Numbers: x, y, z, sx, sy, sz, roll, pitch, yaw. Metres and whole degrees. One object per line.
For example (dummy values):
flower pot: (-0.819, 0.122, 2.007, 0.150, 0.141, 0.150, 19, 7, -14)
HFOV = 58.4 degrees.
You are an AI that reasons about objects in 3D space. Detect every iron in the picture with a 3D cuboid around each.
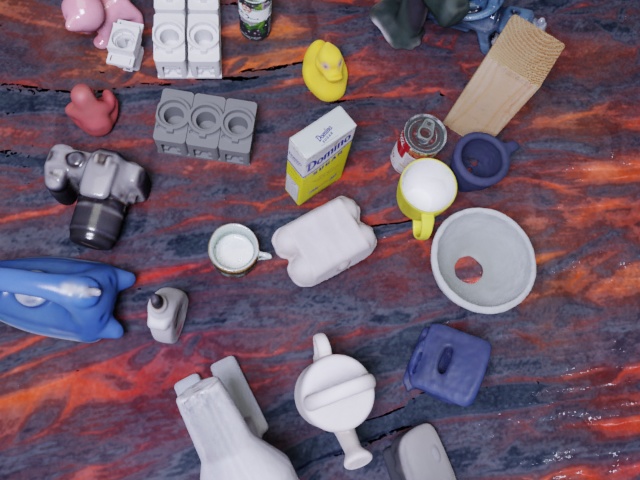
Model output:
iron: (-0.398, 0.066, 0.782, 0.258, 0.141, 0.119, 8, 74, -4)

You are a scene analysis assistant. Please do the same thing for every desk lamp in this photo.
desk lamp: (-0.119, 0.253, 0.727, 0.118, 0.213, 0.203, -26, 79, -13)

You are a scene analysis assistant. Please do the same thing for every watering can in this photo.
watering can: (0.026, 0.211, 0.765, 0.101, 0.194, 0.173, -37, 82, -14)

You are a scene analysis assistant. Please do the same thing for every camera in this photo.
camera: (-0.339, -0.062, 0.845, 0.143, 0.100, 0.137, 11, 74, -3)

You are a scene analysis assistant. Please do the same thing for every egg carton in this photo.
egg carton: (0.008, 0.003, 0.885, 0.150, 0.069, 0.107, -30, 80, -13)

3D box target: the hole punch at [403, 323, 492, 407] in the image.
hole punch: (0.186, 0.185, 0.845, 0.101, 0.091, 0.109, 25, 73, 1)

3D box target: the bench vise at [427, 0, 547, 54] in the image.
bench vise: (0.291, -0.419, 0.955, 0.207, 0.219, 0.121, 9, 74, -4)

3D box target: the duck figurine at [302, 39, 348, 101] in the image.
duck figurine: (0.012, -0.296, 0.958, 0.077, 0.086, 0.104, -15, 77, -10)

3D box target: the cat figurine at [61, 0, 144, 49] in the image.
cat figurine: (-0.356, -0.372, 0.918, 0.128, 0.117, 0.067, -41, 83, -15)

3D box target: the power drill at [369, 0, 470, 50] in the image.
power drill: (0.147, -0.425, 0.945, 0.076, 0.208, 0.229, -33, 81, -14)

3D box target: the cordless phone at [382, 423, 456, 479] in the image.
cordless phone: (0.156, 0.325, 0.755, 0.094, 0.185, 0.147, -21, 78, -11)

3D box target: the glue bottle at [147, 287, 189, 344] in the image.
glue bottle: (-0.212, 0.096, 0.779, 0.037, 0.173, 0.078, 10, 74, -4)

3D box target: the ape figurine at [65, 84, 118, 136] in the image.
ape figurine: (-0.357, -0.209, 0.887, 0.078, 0.092, 0.076, -7, 76, -8)

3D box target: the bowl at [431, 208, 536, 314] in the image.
bowl: (0.245, 0.038, 0.901, 0.167, 0.074, 0.167, 2, 75, -6)

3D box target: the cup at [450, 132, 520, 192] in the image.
cup: (0.260, -0.122, 0.935, 0.118, 0.095, 0.091, -24, 79, -12)
